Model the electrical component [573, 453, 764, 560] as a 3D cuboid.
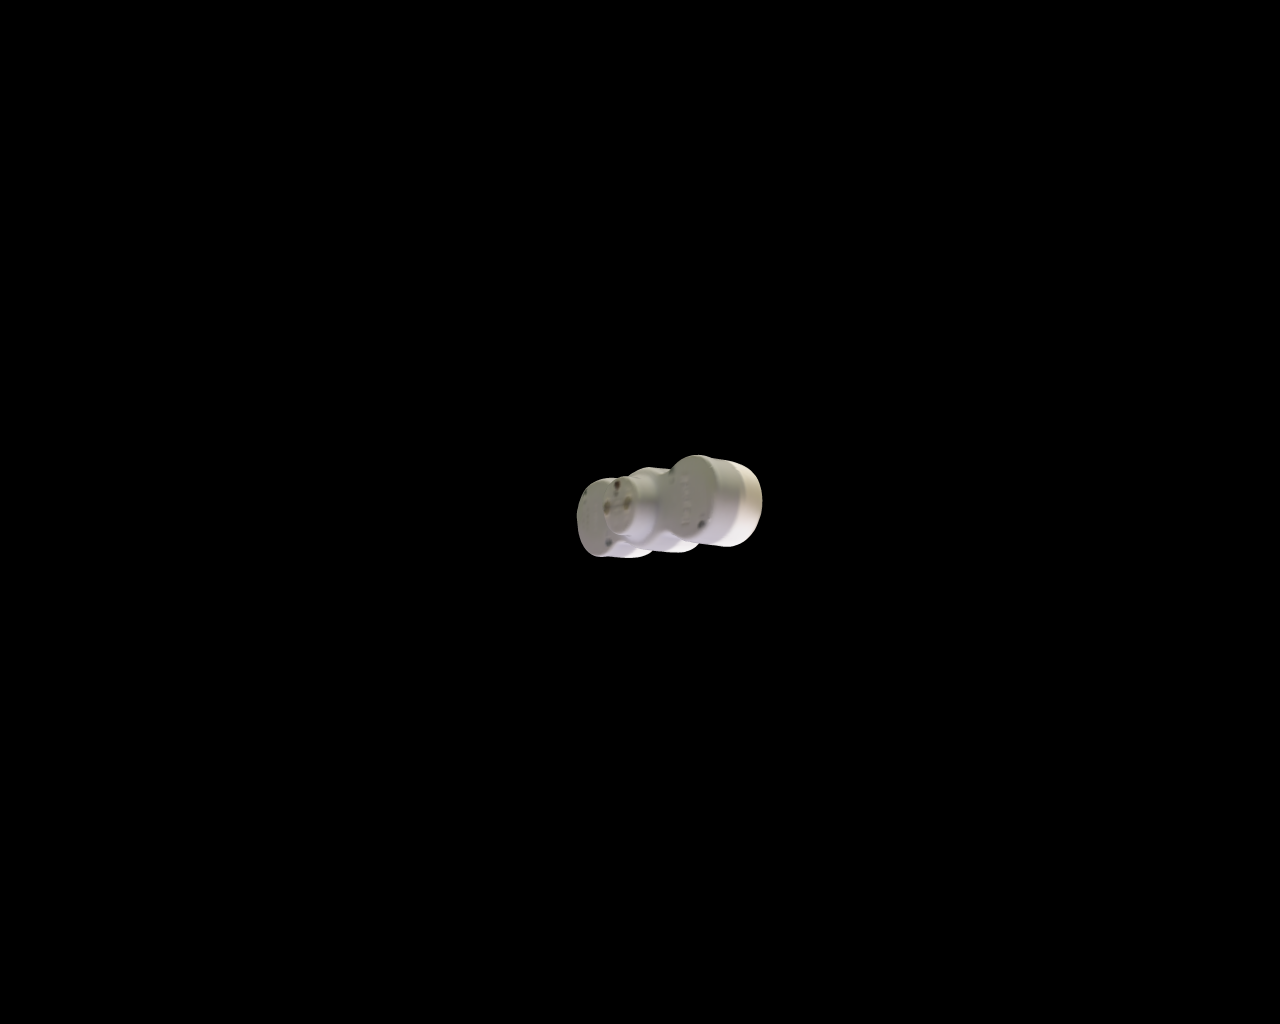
[{"bbox_3d":[0.001,-0.003,0.650,0.074,0.052,0.138,7,-11,-39],"label":"electrical component"}]
